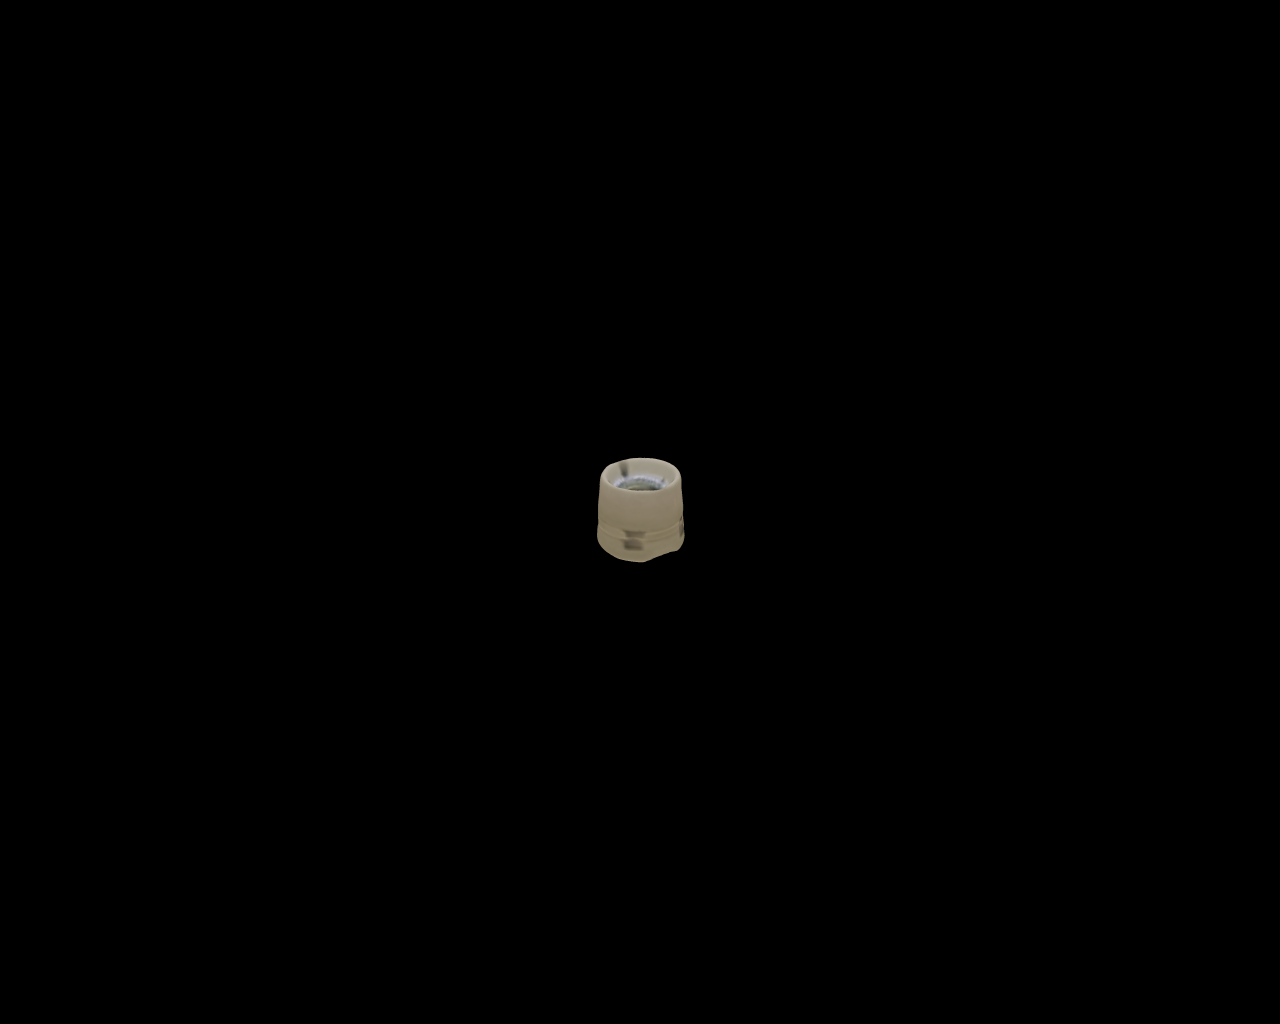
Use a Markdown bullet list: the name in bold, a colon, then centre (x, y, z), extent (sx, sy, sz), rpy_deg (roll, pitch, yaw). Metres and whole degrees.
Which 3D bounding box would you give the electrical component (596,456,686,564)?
- **electrical component**: centre (0.001, -0.003, 0.650), extent (0.055, 0.047, 0.055), rpy_deg (0, 29, 0)
